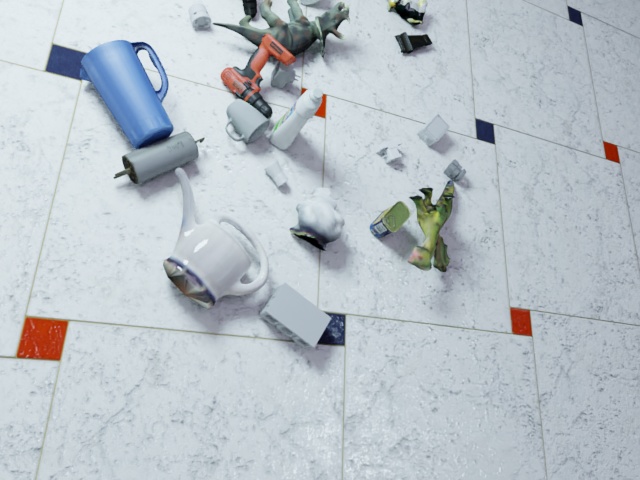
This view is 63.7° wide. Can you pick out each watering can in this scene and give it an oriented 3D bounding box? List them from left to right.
[{"bbox_3d":[-0.278,0.011,1.217,0.346,0.102,0.228,46,61,-6],"label":"watering can"}]

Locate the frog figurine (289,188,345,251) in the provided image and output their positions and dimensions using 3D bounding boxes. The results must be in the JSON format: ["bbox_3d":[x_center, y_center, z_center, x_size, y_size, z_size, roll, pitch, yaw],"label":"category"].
[{"bbox_3d":[0.004,-0.069,1.375,0.137,0.121,0.161,23,75,4],"label":"frog figurine"}]

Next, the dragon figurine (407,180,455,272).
[{"bbox_3d":[0.349,-0.027,1.525,0.415,0.122,0.240,-29,117,-55],"label":"dragon figurine"}]
